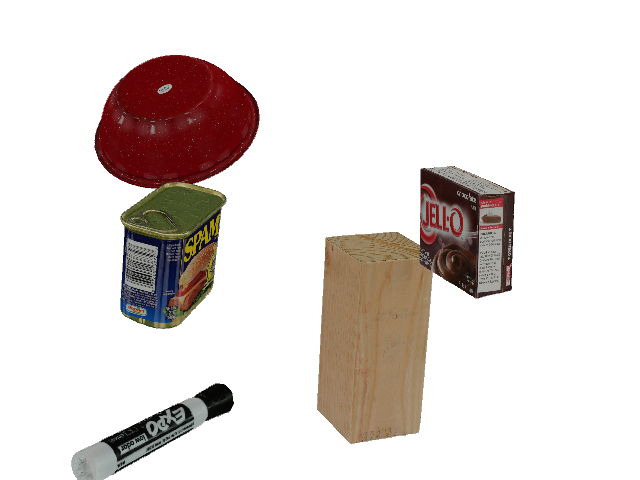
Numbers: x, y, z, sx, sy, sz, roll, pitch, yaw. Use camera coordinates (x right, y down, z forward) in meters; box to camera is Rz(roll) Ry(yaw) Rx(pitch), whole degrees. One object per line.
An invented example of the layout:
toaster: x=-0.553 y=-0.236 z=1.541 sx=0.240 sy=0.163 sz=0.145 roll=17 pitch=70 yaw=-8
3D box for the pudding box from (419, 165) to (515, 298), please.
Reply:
pudding box: x=0.123 y=-0.010 z=0.917 sx=0.039 sy=0.090 sz=0.114 roll=-8 pitch=17 yaw=-21

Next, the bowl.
bowl: x=-0.141 y=-0.124 z=1.006 sx=0.162 sy=0.162 sz=0.055 roll=0 pitch=-40 yaw=10

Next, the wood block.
wood block: x=0.058 y=0.104 z=1.162 sx=0.090 sy=0.206 sz=0.091 roll=-5 pitch=19 yaw=-23

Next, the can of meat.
can of meat: x=-0.118 y=0.011 z=0.849 sx=0.057 sy=0.084 sz=0.102 roll=14 pitch=25 yaw=13

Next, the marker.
marker: x=-0.089 y=0.105 z=0.594 sx=0.020 sy=0.020 sz=0.120 roll=0 pitch=12 yaw=34
